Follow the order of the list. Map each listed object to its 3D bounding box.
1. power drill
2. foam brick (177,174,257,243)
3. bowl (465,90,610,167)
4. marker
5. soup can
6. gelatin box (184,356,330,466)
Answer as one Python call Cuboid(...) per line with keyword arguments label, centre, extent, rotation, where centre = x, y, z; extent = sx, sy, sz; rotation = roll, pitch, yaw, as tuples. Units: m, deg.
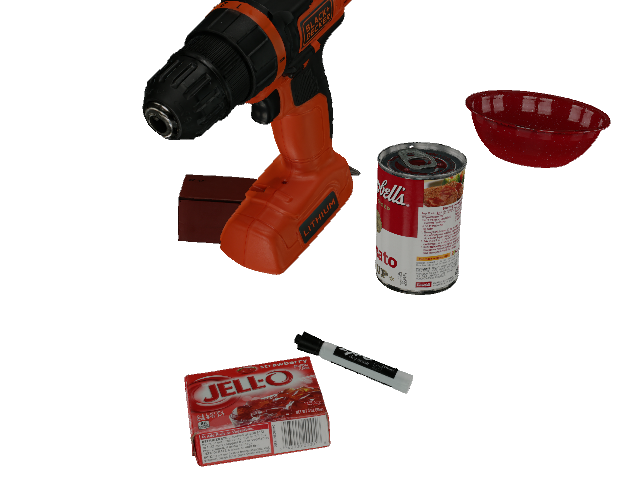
Cuboid(label="power drill", centre=(-0.032, -0.069, 0.646), extent=(0.057, 0.188, 0.184), rotation=(25, 52, 23))
Cuboid(label="foam brick", centre=(-0.103, -0.032, 1.085), extent=(0.078, 0.051, 0.053), rotation=(4, 30, 0))
Cuboid(label="bowl", centre=(0.240, -0.122, 1.202), extent=(0.162, 0.055, 0.162), rotation=(5, 23, -2))
Cuboid(label="marker", centre=(0.031, 0.117, 1.036), extent=(0.121, 0.020, 0.020), rotation=(21, 5, 13))
Cuboid(label="soup can", centre=(0.077, -0.018, 0.832), extent=(0.068, 0.102, 0.068), rotation=(0, 27, 0))
Cuboid(label="gelatin box", centre=(-0.043, 0.111, 0.707), extent=(0.089, 0.030, 0.073), rotation=(-7, 24, -7))
